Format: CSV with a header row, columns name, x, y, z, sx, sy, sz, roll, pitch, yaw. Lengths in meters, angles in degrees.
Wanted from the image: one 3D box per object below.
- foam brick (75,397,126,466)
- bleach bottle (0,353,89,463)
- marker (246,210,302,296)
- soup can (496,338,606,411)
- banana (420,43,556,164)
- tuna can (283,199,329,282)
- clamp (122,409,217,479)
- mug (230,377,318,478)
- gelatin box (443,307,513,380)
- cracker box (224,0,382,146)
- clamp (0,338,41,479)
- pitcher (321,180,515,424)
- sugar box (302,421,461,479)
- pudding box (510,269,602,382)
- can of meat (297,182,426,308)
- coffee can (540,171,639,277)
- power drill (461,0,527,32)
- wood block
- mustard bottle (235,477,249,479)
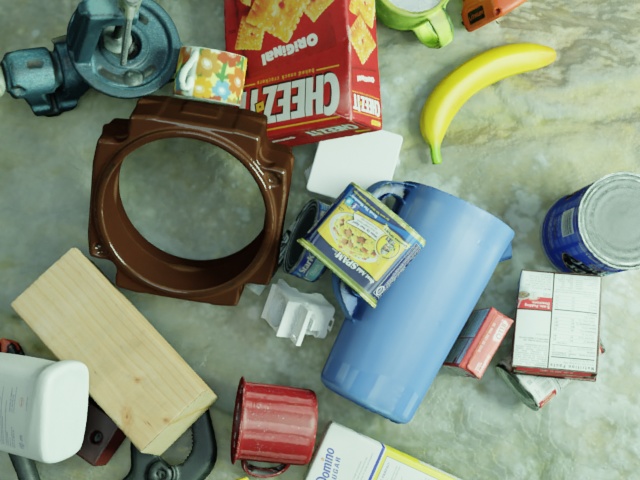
name,x,y,z,sx,sy,sz,roll,pitch,yaw
foam brick,-0.249,0.198,1.133,0.078,0.051,0.053,32,82,9
bleach bottle,-0.354,0.151,1.086,0.251,0.068,0.102,9,98,27
marker,-0.040,0.008,1.190,0.020,0.020,0.121,36,83,0
soup can,0.253,0.131,1.172,0.102,0.068,0.068,-40,88,-7
banana,0.180,-0.174,1.220,0.197,0.037,0.069,-41,105,-6
tuna can,-0.008,0.001,1.143,0.033,0.086,0.086,22,82,-15
clamp,-0.178,0.254,1.144,0.164,0.036,0.210,12,79,4
mug,-0.051,0.206,1.140,0.081,0.093,0.117,7,114,-8
gelatin box,0.171,0.112,1.158,0.030,0.089,0.073,32,82,-2
cracker box,-0.023,-0.215,1.149,0.164,0.072,0.214,-7,82,34
clamp,-0.336,0.195,1.138,0.120,0.039,0.171,16,85,2
pitcher,0.089,0.063,1.139,0.149,0.145,0.243,25,85,21
sugar box,0.071,0.273,1.156,0.176,0.048,0.093,25,86,2
pudding box,0.251,0.090,1.130,0.090,0.039,0.113,5,71,11
can of meat,0.042,0.003,1.065,0.102,0.057,0.084,41,89,9
coffee can,0.307,-0.012,1.155,0.102,0.140,0.103,0,83,-4
power drill,0.158,-0.330,1.169,0.057,0.184,0.187,-31,96,-10
wood block,-0.212,0.117,1.113,0.090,0.091,0.206,-44,78,-7
mustard bottle,-0.062,0.347,1.132,0.096,0.058,0.191,-14,84,-8
